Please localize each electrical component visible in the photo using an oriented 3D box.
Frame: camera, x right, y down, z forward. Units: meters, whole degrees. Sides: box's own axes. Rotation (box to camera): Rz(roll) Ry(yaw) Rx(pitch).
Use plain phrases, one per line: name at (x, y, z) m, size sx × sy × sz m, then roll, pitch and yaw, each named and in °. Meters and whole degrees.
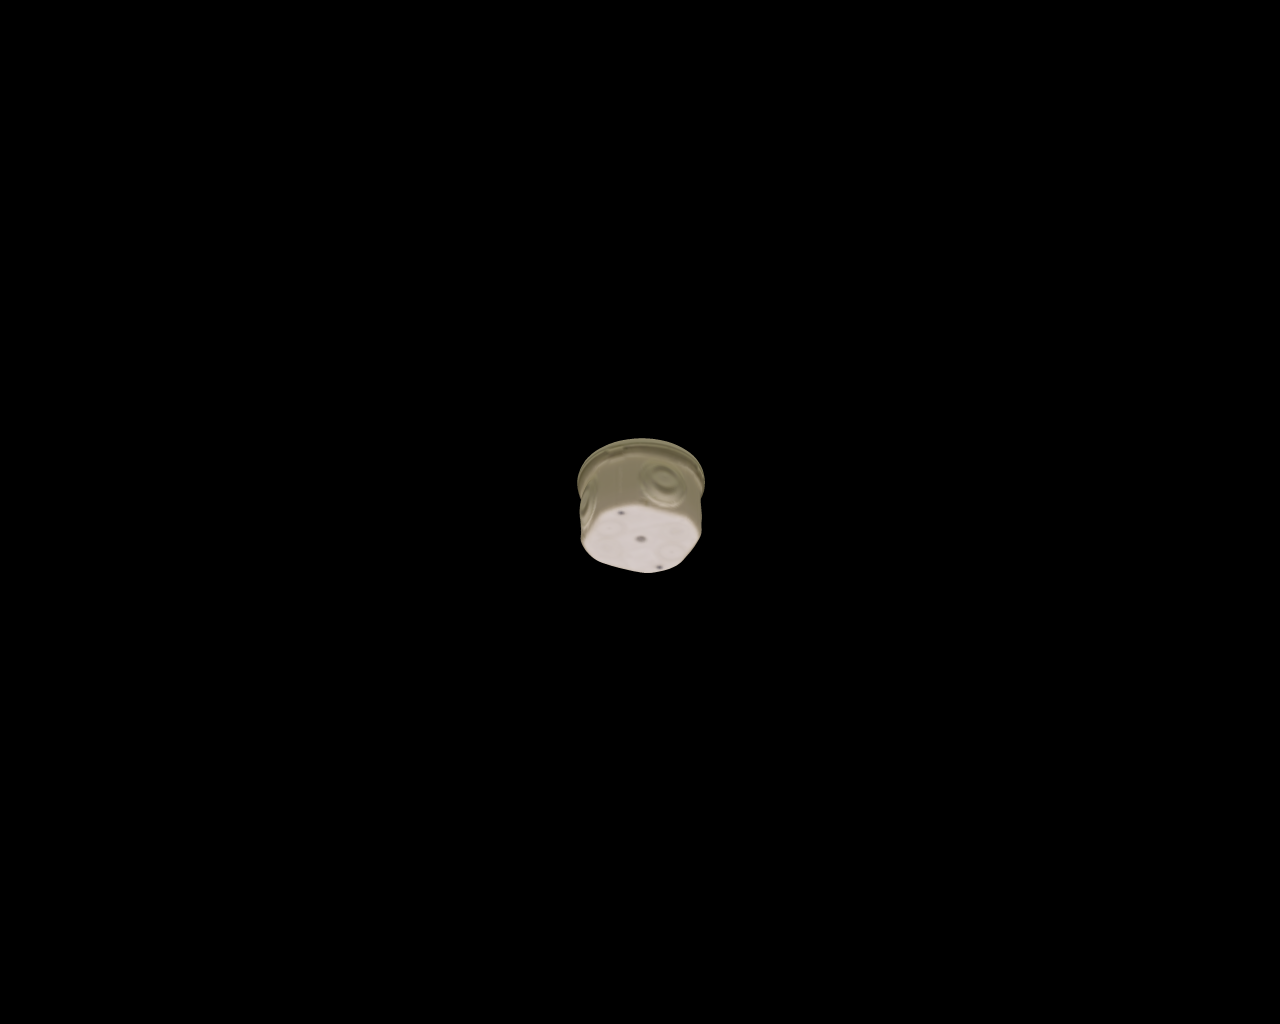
electrical component at (0.001, -0.003, 0.650) m, size 0.080 × 0.051 × 0.080 m, roll 0°, pitch -37°, yaw 0°
